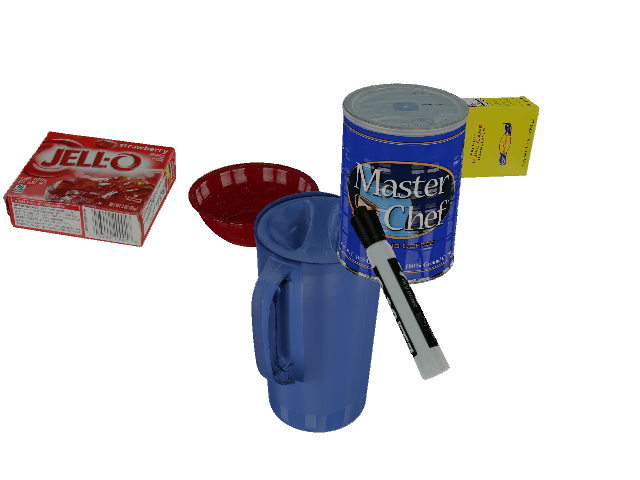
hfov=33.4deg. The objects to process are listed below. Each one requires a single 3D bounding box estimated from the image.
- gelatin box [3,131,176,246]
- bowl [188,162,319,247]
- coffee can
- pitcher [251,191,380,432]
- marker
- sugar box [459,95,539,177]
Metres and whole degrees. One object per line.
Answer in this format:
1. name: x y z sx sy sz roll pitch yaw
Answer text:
1. gelatin box: -0.145 -0.035 0.680 0.089 0.030 0.073 9 40 8
2. bowl: -0.083 -0.038 1.328 0.162 0.055 0.162 0 31 0
3. coffee can: 0.067 -0.049 0.897 0.103 0.140 0.103 1 28 -1
4. pitcher: -0.008 0.085 1.109 0.149 0.243 0.145 -7 34 -12
5. marker: 0.050 0.031 0.691 0.020 0.121 0.020 -22 -16 -7
6. sugar box: 0.169 -0.123 1.278 0.176 0.093 0.048 -5 27 -20
